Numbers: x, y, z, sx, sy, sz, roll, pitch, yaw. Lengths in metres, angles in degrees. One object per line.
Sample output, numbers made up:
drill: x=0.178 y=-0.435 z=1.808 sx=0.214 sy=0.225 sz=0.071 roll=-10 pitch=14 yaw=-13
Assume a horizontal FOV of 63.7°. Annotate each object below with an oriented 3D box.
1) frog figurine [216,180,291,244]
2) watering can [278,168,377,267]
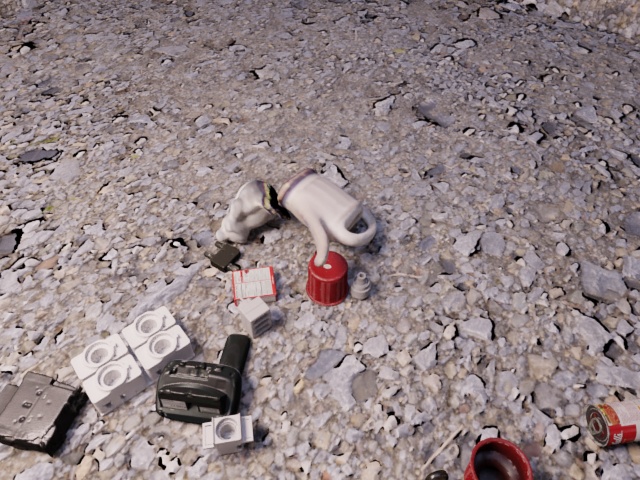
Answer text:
frog figurine: x=-0.168 y=-0.061 z=1.173 sx=0.158 sy=0.123 sz=0.138 roll=-24 pitch=-2 yaw=16
watering can: x=0.003 y=-0.055 z=1.102 sx=0.226 sy=0.102 sz=0.351 roll=36 pitch=25 yaw=12
